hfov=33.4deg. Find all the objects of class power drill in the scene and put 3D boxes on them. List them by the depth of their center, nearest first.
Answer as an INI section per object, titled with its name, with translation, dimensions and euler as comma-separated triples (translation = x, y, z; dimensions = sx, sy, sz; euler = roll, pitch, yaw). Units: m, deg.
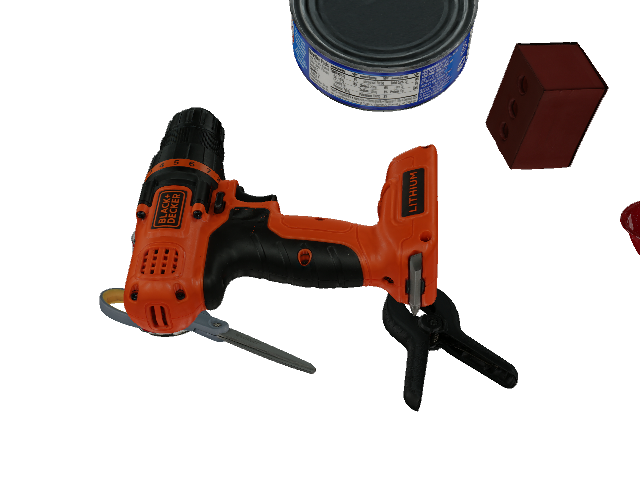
[power drill]
translation = -0.021, -0.020, 0.664
dimensions = 0.187, 0.184, 0.057
euler = -1, -44, 6

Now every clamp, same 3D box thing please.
[clamp]
translation = 0.122, 0.097, 1.075
dimensions = 0.120, 0.171, 0.039
euler = 1, -45, -19

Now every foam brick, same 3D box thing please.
[foam brick]
translation = 0.159, -0.096, 0.761
dimensions = 0.051, 0.053, 0.078
euler = -6, -41, -18

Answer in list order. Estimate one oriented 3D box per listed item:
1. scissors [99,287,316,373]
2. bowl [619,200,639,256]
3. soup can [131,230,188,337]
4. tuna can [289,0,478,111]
[scissors]
translation = -0.090, 0.066, 0.917
dimensions = 0.202, 0.016, 0.096
euler = 13, 27, 10
[bowl]
translation = 0.399, 0.003, 1.128
dimensions = 0.162, 0.055, 0.162
euler = -3, 23, 1
[soup can]
translation = -0.163, 0.041, 1.118
dimensions = 0.068, 0.102, 0.068
euler = 2, 25, -1
[tuna can]
translation = 0.029, -0.102, 0.496
dimensions = 0.086, 0.086, 0.034
euler = 0, -31, 1
